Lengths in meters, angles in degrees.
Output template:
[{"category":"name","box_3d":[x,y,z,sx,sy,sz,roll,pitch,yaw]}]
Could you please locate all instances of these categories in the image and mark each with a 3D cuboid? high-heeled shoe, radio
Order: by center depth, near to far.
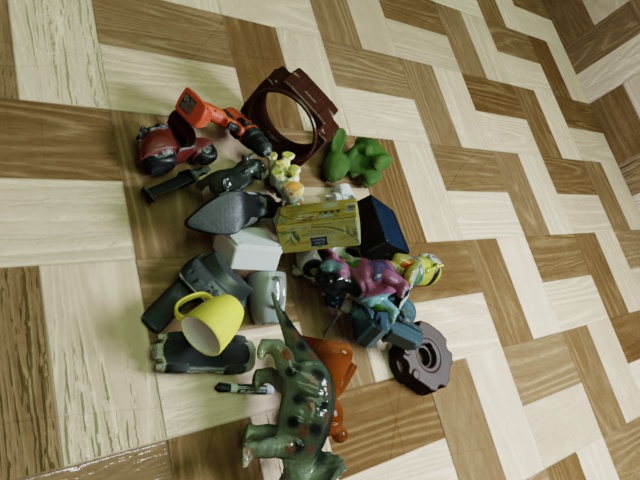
[{"category":"high-heeled shoe","box_3d":[-0.186,-0.056,1.112,0.249,0.145,0.086,-11,95,-36]},{"category":"radio","box_3d":[0.144,-0.023,1.312,0.229,0.073,0.131,20,48,-68]}]

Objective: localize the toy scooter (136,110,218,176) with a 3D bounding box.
[{"category":"toy scooter","box_3d":[-0.314,-0.212,1.132,0.184,0.075,0.135,-20,80,-44]}]

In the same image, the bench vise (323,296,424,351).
[{"category":"bench vise","box_3d":[0.132,0.158,1.253,0.224,0.128,0.241,17,33,-12]}]

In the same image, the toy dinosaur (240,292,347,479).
[{"category":"toy dinosaur","box_3d":[-0.037,0.303,0.985,0.192,0.131,0.404,11,74,-8]}]

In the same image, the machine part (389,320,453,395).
[{"category":"machine part","box_3d":[0.251,0.286,1.316,0.179,0.056,0.179,18,58,-31]}]

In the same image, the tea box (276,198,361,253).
[{"category":"tea box","box_3d":[-0.001,-0.031,1.136,0.098,0.170,0.068,-81,162,-60]}]

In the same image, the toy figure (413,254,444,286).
[{"category":"toy figure","box_3d":[0.242,0.083,1.391,0.180,0.089,0.082,-11,45,-42]}]

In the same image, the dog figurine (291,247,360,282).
[{"category":"dog figurine","box_3d":[0.000,-0.002,1.267,0.172,0.121,0.191,-14,34,-6]}]

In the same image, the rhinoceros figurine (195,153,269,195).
[{"category":"rhinoceros figurine","box_3d":[-0.184,-0.136,1.162,0.073,0.112,0.190,49,29,0]}]

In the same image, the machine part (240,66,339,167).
[{"category":"machine part","box_3d":[-0.073,-0.282,1.260,0.201,0.201,0.087,46,48,-10]}]

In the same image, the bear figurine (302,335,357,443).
[{"category":"bear figurine","box_3d":[0.008,0.303,1.102,0.120,0.132,0.195,11,81,-21]}]

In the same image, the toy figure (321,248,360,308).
[{"category":"toy figure","box_3d":[0.052,0.090,1.266,0.064,0.057,0.154,17,54,8]}]

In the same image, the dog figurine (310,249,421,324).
[{"category":"dog figurine","box_3d":[0.091,0.072,1.163,0.219,0.108,0.191,25,37,12]}]

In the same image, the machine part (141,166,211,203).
[{"category":"machine part","box_3d":[-0.298,-0.117,1.102,0.139,0.084,0.039,-31,111,-34]}]

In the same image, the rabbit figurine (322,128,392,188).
[{"category":"rabbit figurine","box_3d":[0.077,-0.213,1.401,0.170,0.121,0.159,-19,76,-26]}]

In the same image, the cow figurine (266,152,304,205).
[{"category":"cow figurine","box_3d":[-0.079,-0.125,1.220,0.068,0.098,0.167,-7,40,-13]}]

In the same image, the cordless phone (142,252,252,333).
[{"category":"cordless phone","box_3d":[-0.235,0.125,1.032,0.146,0.089,0.184,47,60,-10]}]

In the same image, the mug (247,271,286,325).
[{"category":"mug","box_3d":[-0.101,0.120,1.107,0.081,0.110,0.107,5,78,-39]}]

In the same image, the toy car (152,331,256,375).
[{"category":"toy car","box_3d":[-0.214,0.213,1.005,0.201,0.056,0.073,10,68,-31]}]
